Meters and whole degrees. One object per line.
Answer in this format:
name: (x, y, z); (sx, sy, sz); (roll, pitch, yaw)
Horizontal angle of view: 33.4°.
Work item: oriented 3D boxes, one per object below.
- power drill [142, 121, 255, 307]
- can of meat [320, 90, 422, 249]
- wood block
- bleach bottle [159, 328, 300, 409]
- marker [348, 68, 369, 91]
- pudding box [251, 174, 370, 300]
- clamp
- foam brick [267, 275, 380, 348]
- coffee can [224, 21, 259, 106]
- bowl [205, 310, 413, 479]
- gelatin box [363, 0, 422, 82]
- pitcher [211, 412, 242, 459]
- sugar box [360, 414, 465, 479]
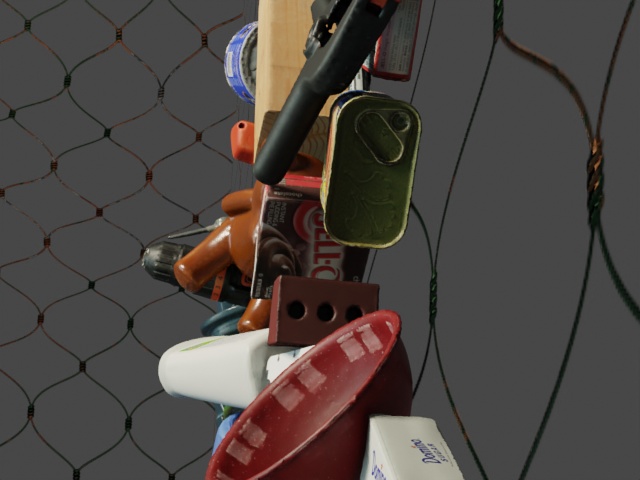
power drill: (-0.074, -0.023, 1.088); (0.057, 0.184, 0.187); (128, 155, -70)
can of meat: (0.032, -0.053, 0.747); (0.084, 0.057, 0.102); (-106, 23, -76)
wood block: (-0.011, -0.168, 0.995); (0.090, 0.090, 0.206); (106, 166, -55)
bleach bottle: (-0.074, 0.112, 0.957); (0.251, 0.102, 0.068); (-12, 89, 61)
marker: (0.033, -0.150, 0.926); (0.020, 0.020, 0.121); (107, 165, -56)
pudding box: (-0.006, 0.001, 0.861); (0.039, 0.090, 0.114); (-91, 9, -46)
clamp: (0.011, -0.144, 0.752); (0.210, 0.036, 0.164); (136, 152, -63)
foam brick: (0.002, 0.057, 0.816); (0.051, 0.078, 0.053); (133, 142, -80)
coffee can: (-0.047, -0.195, 1.180); (0.140, 0.102, 0.103); (-144, 59, -75)
bowl: (0.005, 0.118, 0.674); (0.162, 0.055, 0.162); (-40, 10, 8)
gelatin box: (0.051, -0.163, 0.766); (0.073, 0.030, 0.089); (-116, 32, -72)
pitcher: (-0.058, 0.269, 0.912); (0.145, 0.149, 0.243); (-81, 1, -77)
sugar box: (0.041, 0.195, 0.585); (0.093, 0.048, 0.176); (-111, 31, -73)
